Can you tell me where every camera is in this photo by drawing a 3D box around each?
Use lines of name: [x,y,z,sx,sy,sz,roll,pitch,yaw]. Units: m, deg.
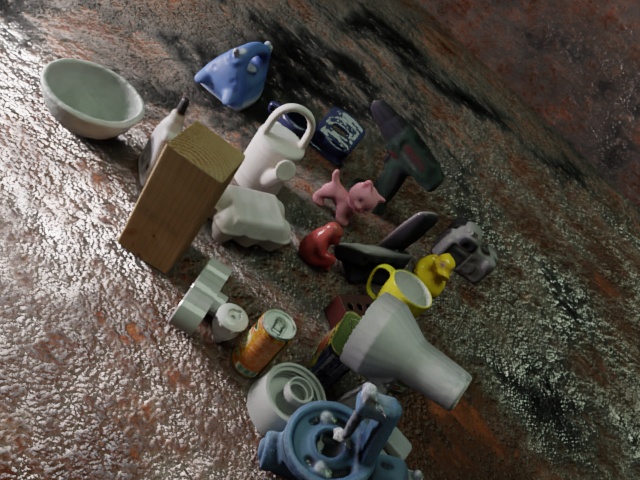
camera: [0.355,0.006,1.372,0.143,0.100,0.137,35,36,-7]

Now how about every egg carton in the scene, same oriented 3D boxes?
egg carton: [-0.124,-0.037,1.010,0.151,0.069,0.107,10,45,-35]

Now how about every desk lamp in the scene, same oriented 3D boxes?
desk lamp: [0.102,0.207,0.826,0.203,0.213,0.118,47,36,10]

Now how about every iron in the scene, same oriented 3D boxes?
iron: [-0.165,-0.396,1.299,0.118,0.141,0.259,39,35,0]

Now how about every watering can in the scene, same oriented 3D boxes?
watering can: [-0.077,-0.172,1.092,0.101,0.193,0.172,0,51,-42]

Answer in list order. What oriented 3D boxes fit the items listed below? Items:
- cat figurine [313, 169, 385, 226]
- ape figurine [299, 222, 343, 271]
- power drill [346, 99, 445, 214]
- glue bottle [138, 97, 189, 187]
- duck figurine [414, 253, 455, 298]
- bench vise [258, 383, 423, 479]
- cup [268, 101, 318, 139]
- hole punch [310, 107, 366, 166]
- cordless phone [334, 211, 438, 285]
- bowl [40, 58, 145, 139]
cat figurine: [0.068,-0.096,1.207,0.128,0.117,0.067,39,35,-1]
ape figurine: [0.010,0.004,1.068,0.076,0.092,0.078,27,37,-17]
power drill: [0.154,-0.169,1.286,0.229,0.208,0.076,41,35,1]
glue bottle: [-0.253,-0.165,0.943,0.037,0.173,0.078,12,43,-33]
duck figurine: [0.254,0.062,1.232,0.078,0.086,0.104,28,37,-16]
bench vise: [0.053,0.254,0.726,0.208,0.219,0.121,16,42,-30]
cup: [-0.076,-0.242,1.254,0.118,0.094,0.092,32,36,-10]
hole punch: [0.043,-0.249,1.373,0.109,0.091,0.101,38,35,-2]
cordless phone: [0.129,-0.002,1.102,0.148,0.184,0.094,2,50,-41]
bowl: [-0.390,-0.225,0.968,0.168,0.074,0.167,24,38,-21]
